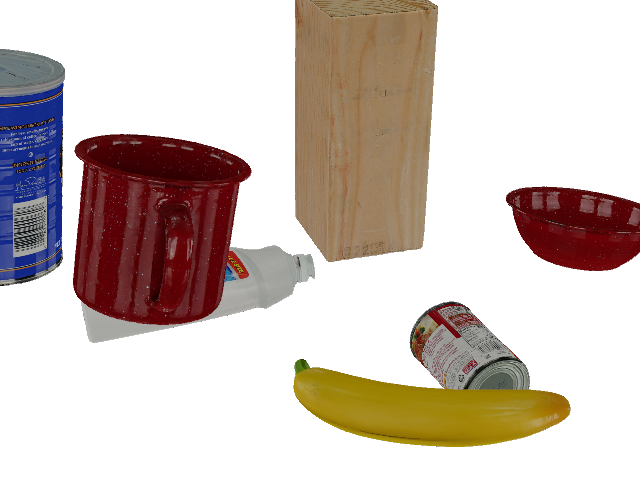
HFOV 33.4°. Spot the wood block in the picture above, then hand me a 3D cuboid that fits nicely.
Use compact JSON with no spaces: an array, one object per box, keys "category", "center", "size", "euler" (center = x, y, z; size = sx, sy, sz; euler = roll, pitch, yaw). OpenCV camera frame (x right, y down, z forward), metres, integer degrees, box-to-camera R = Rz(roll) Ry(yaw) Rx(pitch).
[{"category":"wood block","center":[0.034,-0.098,0.874],"size":[0.090,0.206,0.091],"euler":[-8,29,-16]}]

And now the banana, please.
[{"category":"banana","center":[0.060,0.106,0.704],"size":[0.198,0.037,0.069],"euler":[7,32,22]}]

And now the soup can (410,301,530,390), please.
[{"category":"soup can","center":[0.133,0.108,0.954],"size":[0.068,0.068,0.102],"euler":[0,25,-25]}]

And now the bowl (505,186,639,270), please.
[{"category":"bowl","center":[0.269,-0.009,1.107],"size":[0.162,0.055,0.162],"euler":[5,18,-2]}]

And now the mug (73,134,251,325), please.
[{"category":"mug","center":[-0.085,-0.002,0.563],"size":[0.093,0.081,0.117],"euler":[3,19,-21]}]

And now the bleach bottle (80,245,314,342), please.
[{"category":"bleach bottle","center":[-0.133,0.044,1.161],"size":[0.250,0.068,0.102],"euler":[-10,37,-11]}]

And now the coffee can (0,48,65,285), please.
[{"category":"coffee can","center":[-0.230,-0.053,0.739],"size":[0.103,0.140,0.103],"euler":[5,23,-2]}]
